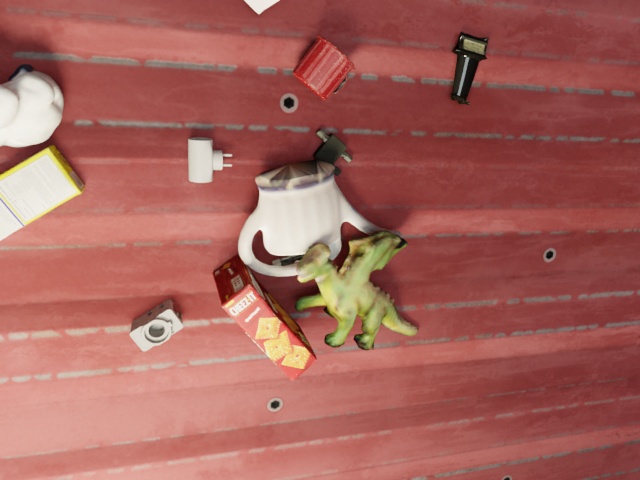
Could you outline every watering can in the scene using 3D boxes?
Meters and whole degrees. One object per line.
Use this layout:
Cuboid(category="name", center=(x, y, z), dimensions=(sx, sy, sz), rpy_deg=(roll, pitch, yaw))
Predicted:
Cuboid(category="watering can", center=(0.003, -0.051, 1.013), dimensions=(0.349, 0.221, 0.105), rpy_deg=(-14, 22, -20))

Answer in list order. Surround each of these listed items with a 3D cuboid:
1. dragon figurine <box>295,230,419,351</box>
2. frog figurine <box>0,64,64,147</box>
Cuboid(category="dragon figurine", center=(0.104, 0.094, 1.053), dimensions=(0.409, 0.239, 0.124), rpy_deg=(10, 29, -36))
Cuboid(category="frog figurine", center=(-0.470, -0.200, 0.792), dimensions=(0.137, 0.121, 0.161), rpy_deg=(-36, 25, -2))
